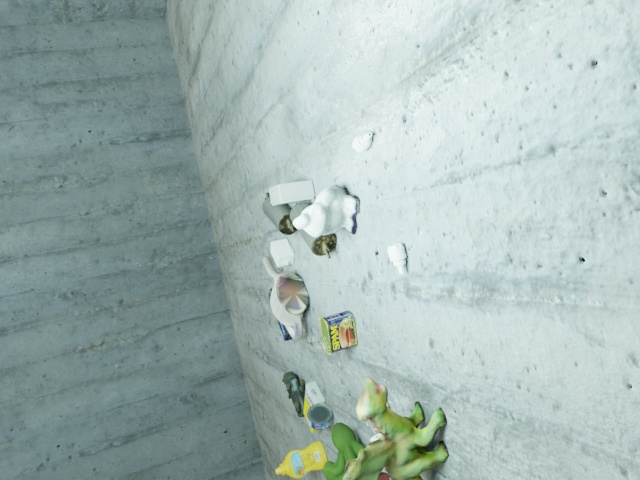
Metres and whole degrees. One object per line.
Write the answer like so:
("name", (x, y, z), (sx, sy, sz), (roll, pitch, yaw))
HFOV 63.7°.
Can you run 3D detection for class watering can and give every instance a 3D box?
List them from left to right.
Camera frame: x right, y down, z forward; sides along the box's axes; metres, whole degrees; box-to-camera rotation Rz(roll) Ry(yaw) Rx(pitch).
("watering can", (-0.130, 0.177, 1.805), (0.220, 0.104, 0.353), (116, 135, -58))

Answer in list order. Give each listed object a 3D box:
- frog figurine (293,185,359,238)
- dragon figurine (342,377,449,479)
("frog figurine", (0.004, -0.062, 1.236), (0.134, 0.160, 0.125), (113, 142, -58))
("dragon figurine", (0.141, 0.465, 1.064), (0.123, 0.244, 0.406), (20, 119, 60))
